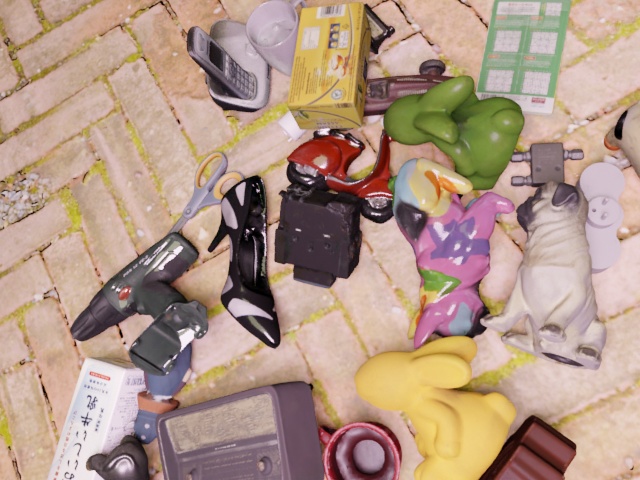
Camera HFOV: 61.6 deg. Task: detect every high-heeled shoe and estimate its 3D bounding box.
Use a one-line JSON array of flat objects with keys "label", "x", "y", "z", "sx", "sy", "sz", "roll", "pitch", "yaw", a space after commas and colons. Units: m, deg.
[{"label": "high-heeled shoe", "x": -0.083, "y": 0.022, "z": 0.761, "sx": 0.145, "sy": 0.086, "sz": 0.249, "roll": -50, "pitch": 54, "yaw": 14}]

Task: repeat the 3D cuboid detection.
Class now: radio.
[{"label": "radio", "x": -0.107, "y": 0.266, "z": 0.684, "sx": 0.230, "sy": 0.073, "sz": 0.131, "roll": -24, "pitch": 70, "yaw": 33}]

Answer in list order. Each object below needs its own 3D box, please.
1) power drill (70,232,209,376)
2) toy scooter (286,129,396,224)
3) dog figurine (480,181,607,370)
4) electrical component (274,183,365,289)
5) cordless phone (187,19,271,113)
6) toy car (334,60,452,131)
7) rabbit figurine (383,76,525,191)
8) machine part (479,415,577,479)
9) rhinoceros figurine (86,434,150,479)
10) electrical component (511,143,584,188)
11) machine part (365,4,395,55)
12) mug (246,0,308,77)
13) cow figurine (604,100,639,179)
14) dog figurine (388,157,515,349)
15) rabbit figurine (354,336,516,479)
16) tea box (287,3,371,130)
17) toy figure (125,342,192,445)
[{"label": "power drill", "x": -0.254, "y": 0.105, "z": 0.774, "sx": 0.232, "sy": 0.085, "sz": 0.207, "roll": -45, "pitch": 34, "yaw": -6}, {"label": "toy scooter", "x": 0.048, "y": -0.113, "z": 0.775, "sx": 0.184, "sy": 0.075, "sz": 0.135, "roll": 25, "pitch": 85, "yaw": 16}, {"label": "dog figurine", "x": 0.295, "y": 0.044, "z": 0.643, "sx": 0.121, "sy": 0.172, "sz": 0.190, "roll": 10, "pitch": 69, "yaw": 43}, {"label": "electrical component", "x": -0.002, "y": -0.002, "z": 0.743, "sx": 0.115, "sy": 0.058, "sz": 0.134, "roll": 12, "pitch": 115, "yaw": 20}, {"label": "cordless phone", "x": -0.149, "y": -0.287, "z": 0.814, "sx": 0.089, "sy": 0.184, "sz": 0.146, "roll": -4, "pitch": 76, "yaw": 19}, {"label": "toy car", "x": 0.101, "y": -0.216, "z": 0.799, "sx": 0.202, "sy": 0.053, "sz": 0.089, "roll": -2, "pitch": 74, "yaw": 16}, {"label": "rabbit figurine", "x": 0.165, "y": -0.141, "z": 0.701, "sx": 0.170, "sy": 0.159, "sz": 0.121, "roll": 12, "pitch": 89, "yaw": 6}, {"label": "machine part", "x": 0.208, "y": 0.271, "z": 0.590, "sx": 0.056, "sy": 0.179, "sz": 0.179, "roll": 38, "pitch": 89, "yaw": 23}, {"label": "rhinoceros figurine", "x": -0.244, "y": 0.355, "z": 0.720, "sx": 0.112, "sy": 0.073, "sz": 0.190, "roll": 1, "pitch": 106, "yaw": 41}, {"label": "electrical component", "x": 0.308, "y": -0.099, "z": 0.728, "sx": 0.094, "sy": 0.021, "sz": 0.063, "roll": -1, "pitch": 77, "yaw": 14}, {"label": "machine part", "x": 0.043, "y": -0.305, "z": 0.844, "sx": 0.139, "sy": 0.039, "sz": 0.084, "roll": -41, "pitch": 78, "yaw": 1}, {"label": "mug", "x": -0.054, "y": -0.314, "z": 0.835, "sx": 0.081, "sy": 0.107, "sz": 0.109, "roll": 28, "pitch": 82, "yaw": 19}, {"label": "cow figurine", "x": 0.429, "y": -0.085, "z": 0.637, "sx": 0.085, "sy": 0.127, "sz": 0.195, "roll": -26, "pitch": 69, "yaw": 11}, {"label": "dog figurine", "x": 0.146, "y": 0.026, "z": 0.691, "sx": 0.192, "sy": 0.108, "sz": 0.219, "roll": 26, "pitch": 88, "yaw": 1}, {"label": "rabbit figurine", "x": 0.124, "y": 0.188, "z": 0.619, "sx": 0.173, "sy": 0.122, "sz": 0.162, "roll": 34, "pitch": 114, "yaw": 10}, {"label": "tea box", "x": 0.017, "y": -0.248, "z": 0.771, "sx": 0.098, "sy": 0.068, "sz": 0.169, "roll": 3, "pitch": 72, "yaw": 17}, {"label": "toy figure", "x": -0.229, "y": 0.216, "z": 0.779, "sx": 0.064, "sy": 0.057, "sz": 0.154, "roll": 16, "pitch": 86, "yaw": 26}]
